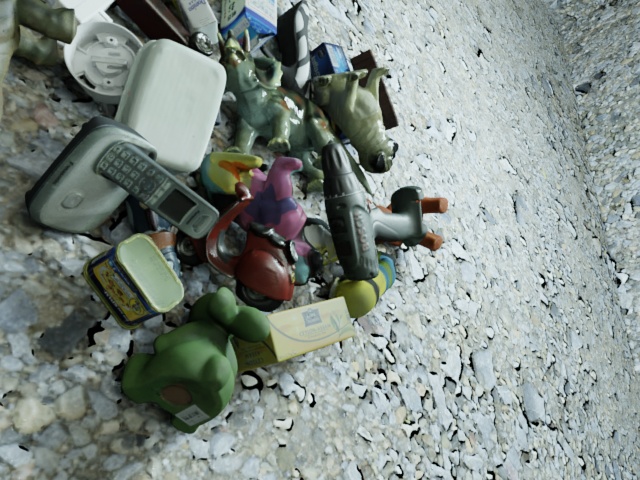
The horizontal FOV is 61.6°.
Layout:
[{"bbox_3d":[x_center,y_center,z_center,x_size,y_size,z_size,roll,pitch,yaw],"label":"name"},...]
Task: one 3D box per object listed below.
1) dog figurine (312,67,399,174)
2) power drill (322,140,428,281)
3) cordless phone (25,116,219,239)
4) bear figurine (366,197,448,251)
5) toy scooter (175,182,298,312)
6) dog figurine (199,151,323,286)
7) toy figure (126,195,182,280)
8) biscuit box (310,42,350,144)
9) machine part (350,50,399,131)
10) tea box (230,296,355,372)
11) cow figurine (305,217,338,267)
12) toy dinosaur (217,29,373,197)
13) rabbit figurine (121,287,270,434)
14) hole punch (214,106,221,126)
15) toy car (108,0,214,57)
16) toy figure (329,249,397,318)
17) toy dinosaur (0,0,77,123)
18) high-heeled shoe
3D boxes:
[{"bbox_3d":[0.061,-0.220,1.019,0.121,0.172,0.190,-17,-68,-25],"label":"dog figurine"},{"bbox_3d":[0.094,-0.054,0.914,0.207,0.086,0.232,-8,-90,-49],"label":"power drill"},{"bbox_3d":[-0.226,-0.043,0.635,0.184,0.146,0.089,40,-170,-23],"label":"cordless phone"},{"bbox_3d":[0.157,-0.033,1.069,0.196,0.132,0.120,-12,-67,-56],"label":"bear figurine"},{"bbox_3d":[-0.100,0.003,0.722,0.184,0.135,0.075,31,-170,5],"label":"toy scooter"},{"bbox_3d":[-0.089,-0.017,0.806,0.192,0.108,0.219,3,-89,-6],"label":"dog figurine"},{"bbox_3d":[-0.215,-0.012,0.700,0.064,0.058,0.154,20,-127,-66],"label":"toy figure"},{"bbox_3d":[0.036,-0.300,1.106,0.059,0.063,0.202,-12,-99,-49],"label":"biscuit box"},{"bbox_3d":[0.117,-0.317,1.160,0.179,0.056,0.179,-21,-90,-78],"label":"machine part"},{"bbox_3d":[-0.040,0.138,0.796,0.169,0.098,0.068,-6,-103,-47],"label":"tea box"},{"bbox_3d":[-0.003,-0.002,0.928,0.167,0.068,0.098,-7,-107,-50],"label":"cow figurine"},{"bbox_3d":[-0.051,-0.204,0.934,0.404,0.131,0.192,21,-121,-48],"label":"toy dinosaur"},{"bbox_3d":[-0.145,0.121,0.667,0.121,0.159,0.170,36,-147,-19],"label":"rabbit figurine"},{"bbox_3d":[-0.208,-0.206,0.778,0.115,0.092,0.142,5,-107,-43],"label":"hole punch"},{"bbox_3d":[-0.241,-0.324,0.791,0.202,0.089,0.053,44,-136,-26],"label":"toy car"},{"bbox_3d":[0.085,0.074,0.968,0.180,0.089,0.082,-31,-88,-47],"label":"toy figure"},{"bbox_3d":[-0.387,-0.252,0.594,0.198,0.105,0.471,-4,-113,-41],"label":"toy dinosaur"},{"bbox_3d":[-0.035,-0.363,1.048,0.145,0.086,0.249,48,-133,-28],"label":"high-heeled shoe"}]
